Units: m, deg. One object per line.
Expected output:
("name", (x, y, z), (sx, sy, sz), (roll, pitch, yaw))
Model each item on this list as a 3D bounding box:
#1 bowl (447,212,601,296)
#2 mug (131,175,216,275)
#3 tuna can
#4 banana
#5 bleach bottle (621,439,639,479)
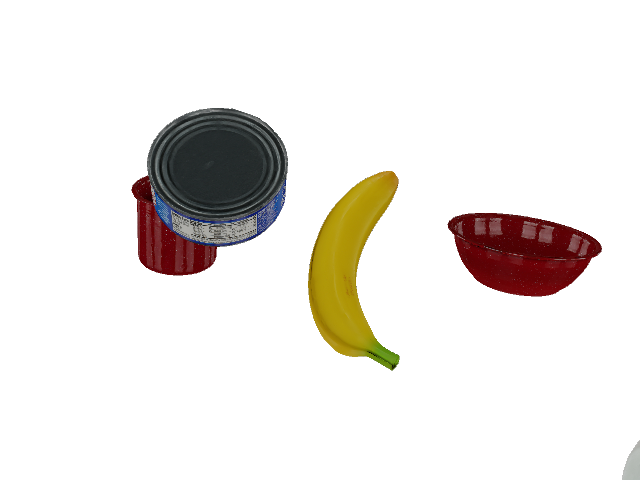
("bowl", (0.211, 0.018, 1.130), (0.162, 0.055, 0.162), (6, 17, -2))
("mug", (-0.145, -0.021, 1.108), (0.093, 0.081, 0.117), (6, 26, 5))
("tuna can", (-0.063, -0.039, 0.662), (0.086, 0.086, 0.034), (0, -33, -3))
("banana", (0.026, 0.018, 0.836), (0.069, 0.197, 0.037), (10, -40, -8))
("bleach bottle", (0.265, 0.098, 0.619), (0.103, 0.068, 0.250), (18, 30, 32))
